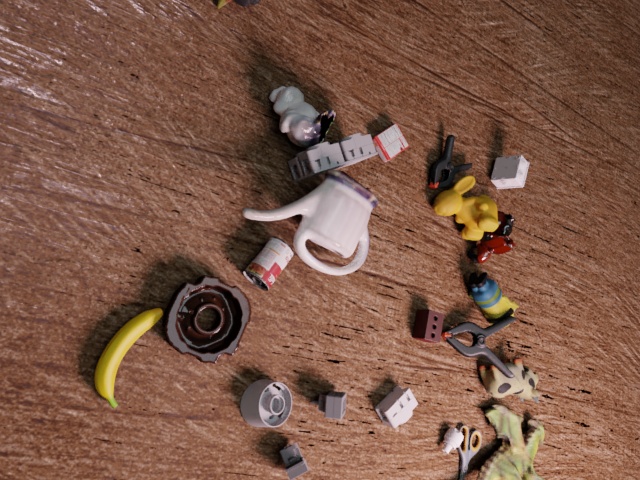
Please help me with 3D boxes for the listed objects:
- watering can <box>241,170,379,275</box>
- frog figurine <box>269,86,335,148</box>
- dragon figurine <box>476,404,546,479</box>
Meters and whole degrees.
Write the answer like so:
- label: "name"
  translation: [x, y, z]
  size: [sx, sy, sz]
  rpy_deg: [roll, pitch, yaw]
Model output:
- label: "watering can"
  translation: [0.003, -0.057, 1.142]
  size: [0.343, 0.226, 0.104]
  rpy_deg: [33, -12, -36]
- label: "frog figurine"
  translation: [-0.057, -0.290, 1.206]
  size: [0.160, 0.120, 0.140]
  rpy_deg: [24, 39, 13]
- label: "dragon figurine"
  translation: [0.488, 0.574, 1.392]
  size: [0.410, 0.247, 0.120]
  rpy_deg: [5, -24, -32]
